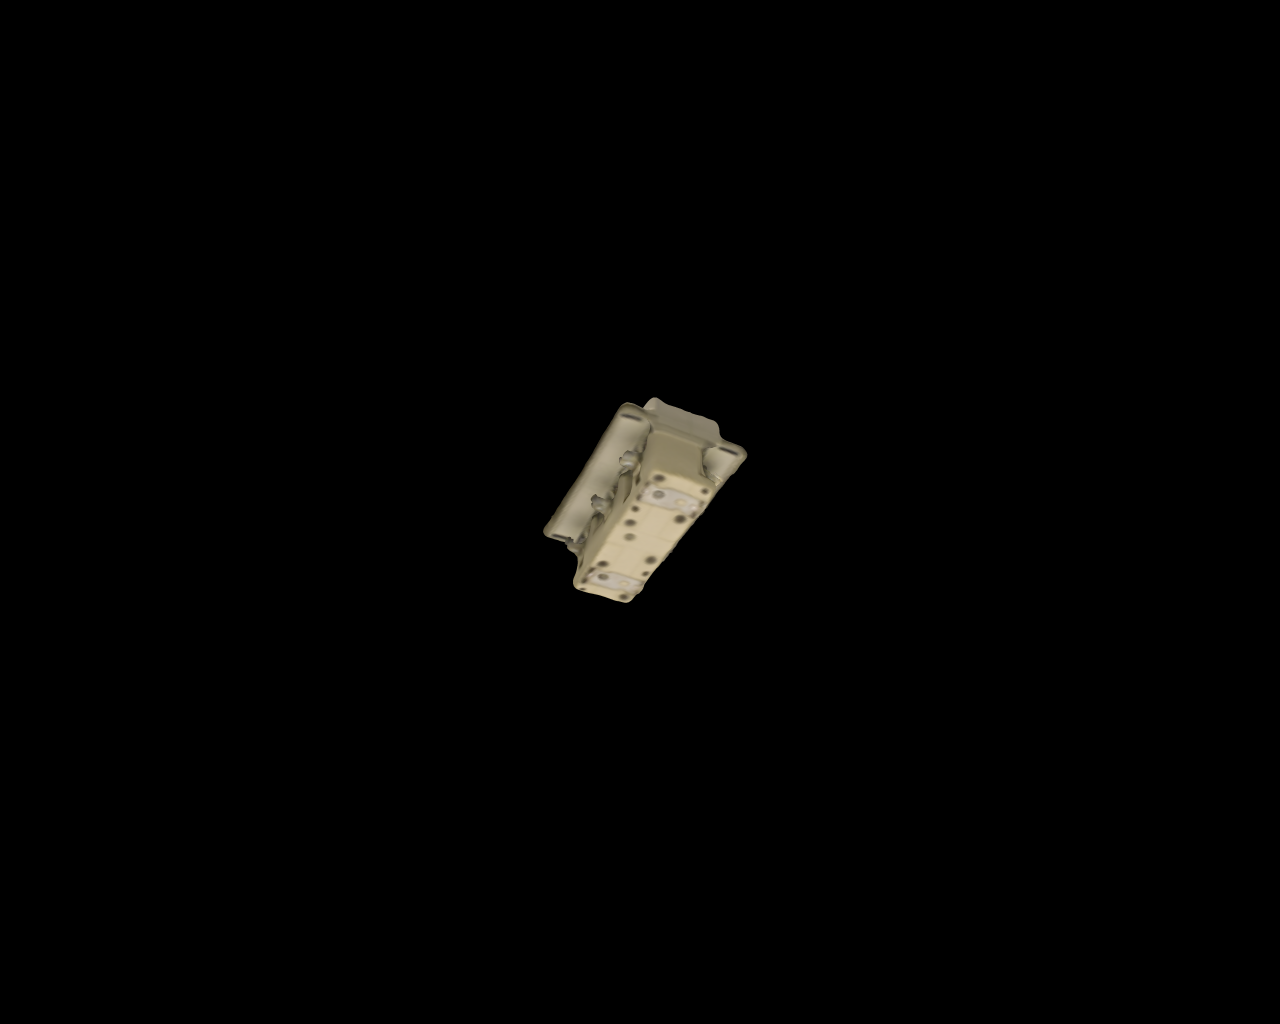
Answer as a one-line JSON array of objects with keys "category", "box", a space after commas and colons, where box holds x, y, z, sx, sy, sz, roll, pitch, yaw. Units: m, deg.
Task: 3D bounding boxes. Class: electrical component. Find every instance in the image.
[{"category": "electrical component", "box": [0.001, -0.003, 0.650, 0.079, 0.063, 0.121, 19, -46, -19]}]
